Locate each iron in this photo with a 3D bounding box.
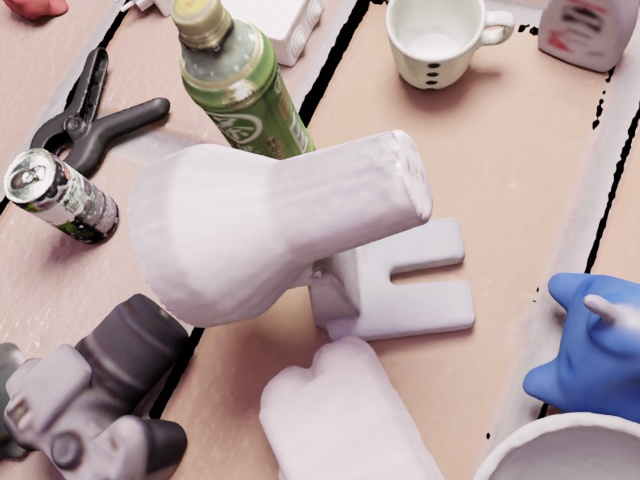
[{"bbox_3d":[0.271,0.087,0.354,0.257,0.142,0.119,15,73,18],"label":"iron"}]

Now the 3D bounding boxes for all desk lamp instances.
[{"bbox_3d":[0.004,0.001,0.408,0.203,0.214,0.118,-9,68,10],"label":"desk lamp"}]

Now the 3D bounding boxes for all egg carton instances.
[{"bbox_3d":[0.020,0.154,0.425,0.107,0.069,0.150,-30,66,0],"label":"egg carton"}]

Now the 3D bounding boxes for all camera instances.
[{"bbox_3d":[-0.167,0.119,0.464,0.143,0.101,0.137,38,82,23],"label":"camera"}]

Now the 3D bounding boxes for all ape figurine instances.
[{"bbox_3d":[-0.355,-0.314,0.679,0.076,0.092,0.078,1,70,14],"label":"ape figurine"}]

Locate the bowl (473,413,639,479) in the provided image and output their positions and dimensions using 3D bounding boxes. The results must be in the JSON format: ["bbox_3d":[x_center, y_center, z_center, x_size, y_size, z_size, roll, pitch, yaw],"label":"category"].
[{"bbox_3d":[0.174,0.200,0.369,0.167,0.075,0.167,-4,68,11],"label":"bowl"}]

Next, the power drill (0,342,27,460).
[{"bbox_3d":[-0.320,0.110,0.443,0.076,0.209,0.229,-44,66,-6],"label":"power drill"}]

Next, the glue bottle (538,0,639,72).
[{"bbox_3d":[0.225,-0.209,0.461,0.078,0.173,0.037,27,77,21],"label":"glue bottle"}]
